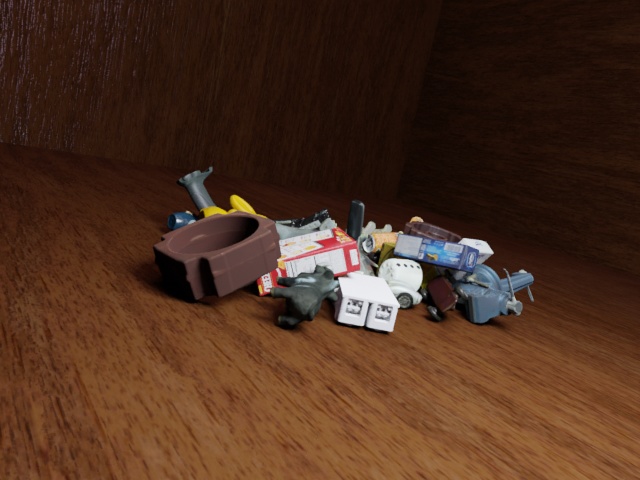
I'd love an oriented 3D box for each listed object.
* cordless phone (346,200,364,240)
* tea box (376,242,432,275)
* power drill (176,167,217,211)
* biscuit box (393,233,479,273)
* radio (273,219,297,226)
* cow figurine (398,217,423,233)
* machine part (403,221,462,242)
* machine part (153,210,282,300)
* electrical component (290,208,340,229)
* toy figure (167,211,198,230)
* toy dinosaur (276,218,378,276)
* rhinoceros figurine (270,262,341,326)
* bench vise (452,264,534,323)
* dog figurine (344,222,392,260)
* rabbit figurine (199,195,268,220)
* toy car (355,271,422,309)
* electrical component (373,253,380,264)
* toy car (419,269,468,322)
[{"bbox_3d":[0.064,-0.029,1.507,0.089,0.184,0.147,0,16,-34],"label":"cordless phone"},{"bbox_3d":[0.244,0.063,1.459,0.169,0.098,0.068,3,13,-33],"label":"tea box"},{"bbox_3d":[-0.285,-0.085,1.426,0.086,0.207,0.232,-16,7,25],"label":"power drill"},{"bbox_3d":[0.274,0.030,1.279,0.062,0.059,0.203,17,-3,-42],"label":"biscuit box"},{"bbox_3d":[-0.075,-0.014,1.569,0.131,0.073,0.229,18,11,31],"label":"radio"},{"bbox_3d":[0.270,0.014,1.565,0.098,0.167,0.068,17,30,-27],"label":"cow figurine"},{"bbox_3d":[0.303,0.004,1.429,0.179,0.056,0.179,16,17,-5],"label":"machine part"},{"bbox_3d":[-0.190,0.024,1.008,0.201,0.087,0.202,-27,27,-33],"label":"machine part"},{"bbox_3d":[-0.003,-0.004,1.426,0.115,0.134,0.058,-20,23,21],"label":"electrical component"},{"bbox_3d":[-0.336,-0.040,1.445,0.154,0.064,0.058,7,46,-51],"label":"toy figure"},{"bbox_3d":[-0.040,0.020,1.341,0.405,0.131,0.192,8,-12,25],"label":"toy dinosaur"},{"bbox_3d":[-0.020,0.089,0.964,0.112,0.073,0.190,-15,8,15],"label":"rhinoceros figurine"},{"bbox_3d":[0.416,0.114,1.256,0.240,0.128,0.224,-15,2,-27],"label":"bench vise"},{"bbox_3d":[0.108,0.006,1.670,0.172,0.121,0.191,7,-3,-42],"label":"dog figurine"},{"bbox_3d":[-0.186,-0.021,1.222,0.173,0.121,0.162,-1,33,-16],"label":"rabbit figurine"},{"bbox_3d":[0.128,0.107,1.197,0.202,0.056,0.073,12,10,-1],"label":"toy car"},{"bbox_3d":[0.165,0.042,1.536,0.045,0.078,0.102,-1,21,-5],"label":"electrical component"},{"bbox_3d":[0.276,0.124,1.196,0.053,0.089,0.202,51,8,-7],"label":"toy car"}]
